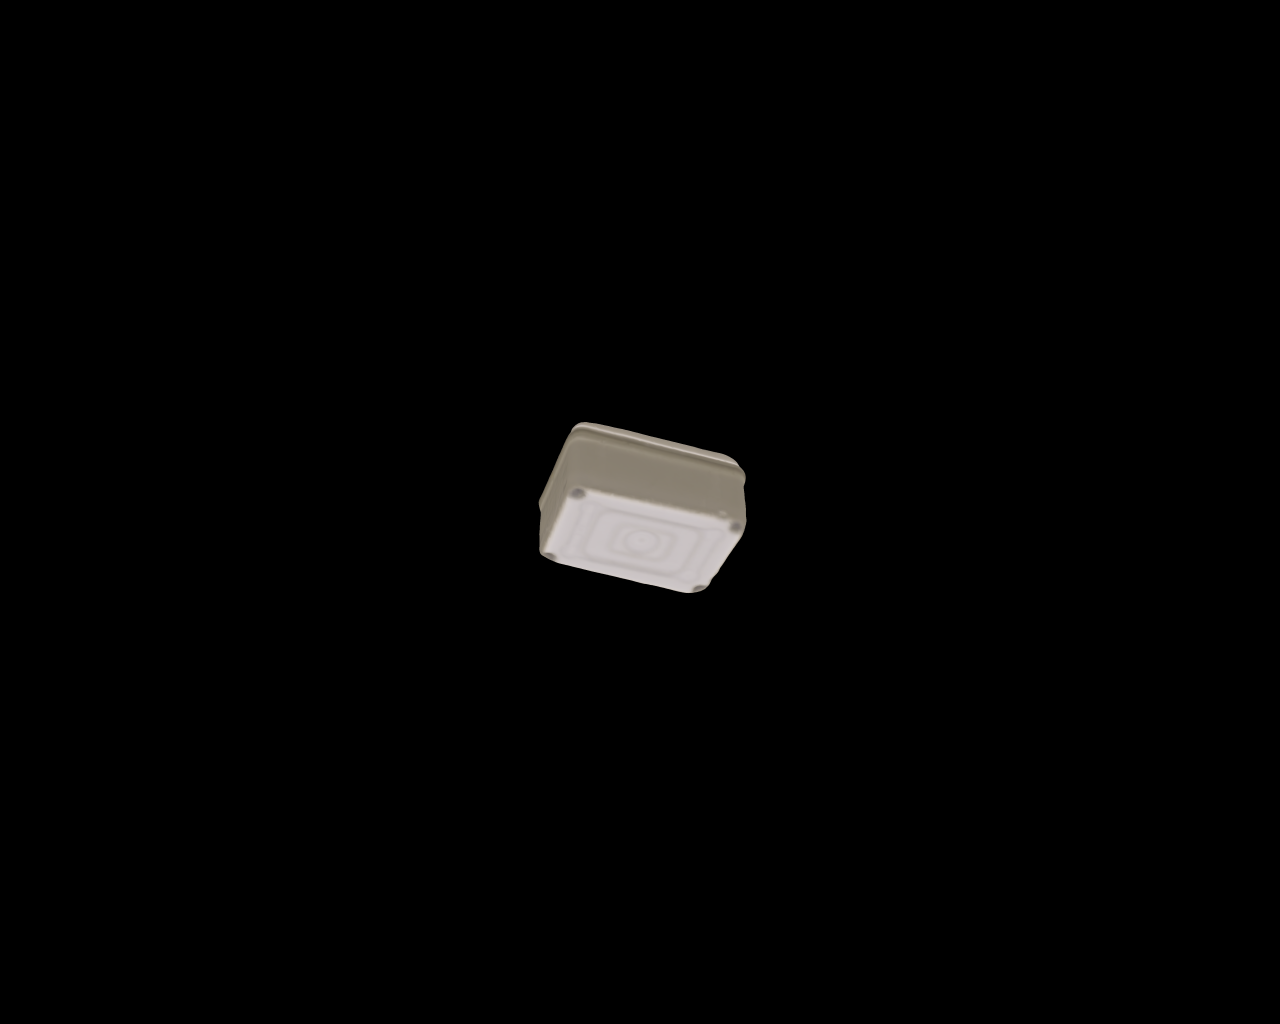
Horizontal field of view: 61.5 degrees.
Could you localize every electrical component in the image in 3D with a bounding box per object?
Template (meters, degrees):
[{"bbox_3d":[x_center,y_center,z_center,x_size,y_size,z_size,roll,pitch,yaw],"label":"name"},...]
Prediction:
[{"bbox_3d":[0.001,-0.003,0.650,0.113,0.057,0.078,14,-43,-15],"label":"electrical component"}]
